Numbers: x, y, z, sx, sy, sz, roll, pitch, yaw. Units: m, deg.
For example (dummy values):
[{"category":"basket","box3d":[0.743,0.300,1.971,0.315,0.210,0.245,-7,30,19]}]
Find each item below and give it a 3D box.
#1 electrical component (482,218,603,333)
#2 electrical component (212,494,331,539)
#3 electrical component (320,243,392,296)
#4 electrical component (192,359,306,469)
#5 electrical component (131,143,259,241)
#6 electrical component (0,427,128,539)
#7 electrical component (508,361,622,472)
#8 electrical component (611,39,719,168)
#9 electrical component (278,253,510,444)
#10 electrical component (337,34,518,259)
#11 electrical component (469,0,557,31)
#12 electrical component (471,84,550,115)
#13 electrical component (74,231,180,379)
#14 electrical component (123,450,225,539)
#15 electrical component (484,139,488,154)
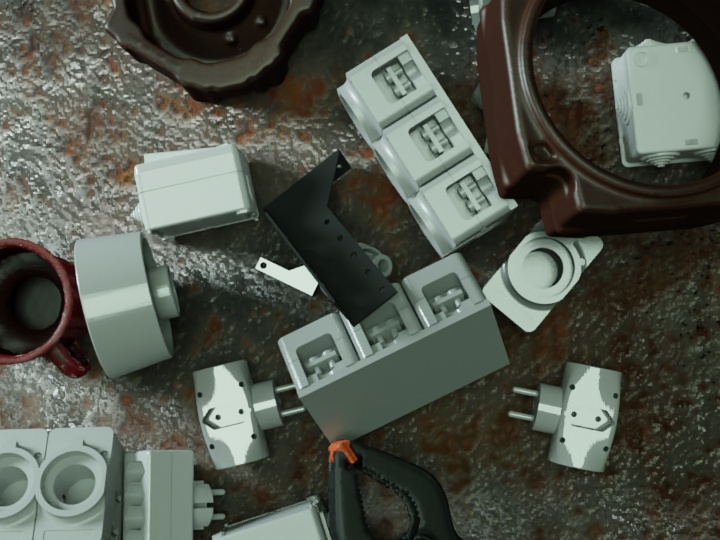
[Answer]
[{"category":"electrical component","box3d":[0.138,0.000,0.824,0.050,0.055,0.089,40,88,4]},{"category":"electrical component","box3d":[-0.055,0.212,0.813,0.096,0.061,0.061,-18,85,1]},{"category":"electrical component","box3d":[0.000,0.000,0.823,0.048,0.062,0.048,5,82,-34]},{"category":"electrical component","box3d":[-0.082,0.107,0.831,0.079,0.043,0.077,-14,85,1]},{"category":"electrical component","box3d":[-0.133,-0.061,0.836,0.096,0.061,0.061,-12,85,1]},{"category":"electrical component","box3d":[-0.258,0.170,0.807,0.150,0.061,0.089,-2,59,2]},{"category":"electrical component","box3d":[0.154,0.108,0.822,0.079,0.043,0.077,11,87,3]},{"category":"electrical component","box3d":[0.247,-0.130,0.833,0.100,0.048,0.099,-5,86,2]},{"category":"electrical component","box3d":[0.025,0.058,0.802,0.150,0.089,0.061,-26,53,0]},{"category":"electrical component","box3d":[0.049,-0.089,0.817,0.062,0.089,0.150,-32,85,-1]},{"category":"electrical component","box3d":[0.122,-0.213,0.849,0.065,0.044,0.044,-8,86,-3]},{"category":"electrical component","box3d":[0.120,-0.132,0.845,0.061,0.035,0.035,29,87,1]},{"category":"electrical component","box3d":[-0.170,0.022,0.811,0.060,0.108,0.108,-14,85,-5]},{"category":"electrical component","box3d":[-0.137,0.180,0.824,0.076,0.047,0.083,6,77,-34]},{"category":"electrical component","box3d":[0.130,-0.092,0.831,0.066,0.055,0.048,12,86,3]}]
